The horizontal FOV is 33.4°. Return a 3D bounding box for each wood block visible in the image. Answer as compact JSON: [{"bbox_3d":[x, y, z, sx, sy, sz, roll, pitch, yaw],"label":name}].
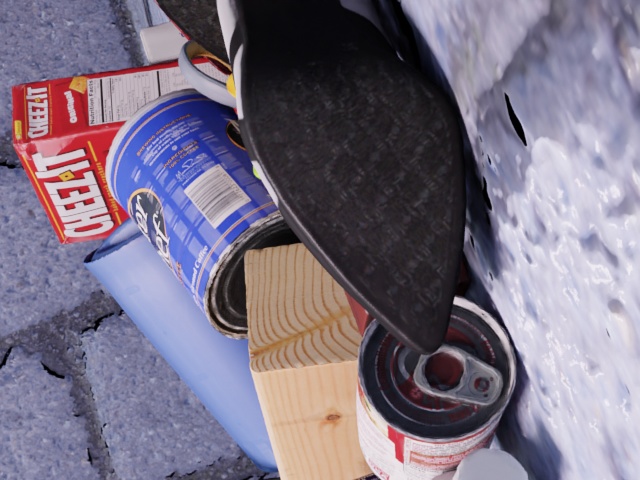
[{"bbox_3d":[0.015,0.101,0.660,0.206,0.091,0.090,81,-178,-47],"label":"wood block"}]

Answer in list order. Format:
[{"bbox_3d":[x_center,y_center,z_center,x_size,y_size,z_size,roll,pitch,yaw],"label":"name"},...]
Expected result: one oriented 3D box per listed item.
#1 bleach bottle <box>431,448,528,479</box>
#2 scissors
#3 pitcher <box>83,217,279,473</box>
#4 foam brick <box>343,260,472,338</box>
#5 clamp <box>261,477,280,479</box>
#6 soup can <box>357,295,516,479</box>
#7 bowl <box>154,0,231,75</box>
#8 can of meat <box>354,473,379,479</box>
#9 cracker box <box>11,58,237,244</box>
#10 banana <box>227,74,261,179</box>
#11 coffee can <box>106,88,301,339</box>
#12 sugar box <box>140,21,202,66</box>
[{"bbox_3d":[0.081,0.190,0.516,0.068,0.103,0.251,-66,-19,-45],"label":"bleach bottle"},{"bbox_3d":[-0.031,-0.073,0.680,0.016,0.096,0.202,114,147,-41],"label":"scissors"},{"bbox_3d":[-0.067,0.069,0.878,0.243,0.145,0.149,55,-174,-13],"label":"pitcher"},{"bbox_3d":[0.032,0.000,0.517,0.053,0.051,0.078,91,159,-73],"label":"foam brick"},{"bbox_3d":[0.003,0.190,0.851,0.165,0.209,0.036,-45,42,32],"label":"clamp"},{"bbox_3d":[0.051,0.076,0.498,0.102,0.068,0.068,85,164,-62],"label":"soup can"},{"bbox_3d":[-0.100,-0.207,0.822,0.162,0.055,0.162,51,-171,-11],"label":"bowl"},{"bbox_3d":[0.059,0.175,0.612,0.057,0.084,0.102,-129,22,-69],"label":"can of meat"},{"bbox_3d":[-0.144,-0.075,0.939,0.164,0.213,0.072,85,176,-59],"label":"cracker box"},{"bbox_3d":[-0.010,-0.074,0.588,0.198,0.069,0.037,-115,29,-70],"label":"banana"},{"bbox_3d":[-0.063,-0.019,0.693,0.140,0.102,0.103,47,159,37],"label":"coffee can"},{"bbox_3d":[-0.105,-0.140,0.984,0.176,0.093,0.048,89,163,-63],"label":"sugar box"}]
